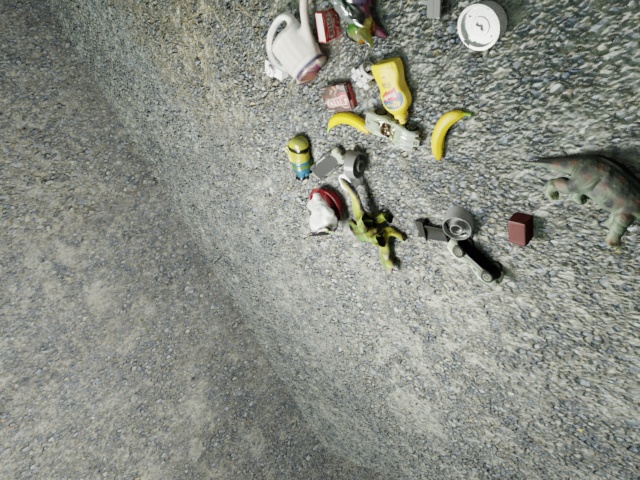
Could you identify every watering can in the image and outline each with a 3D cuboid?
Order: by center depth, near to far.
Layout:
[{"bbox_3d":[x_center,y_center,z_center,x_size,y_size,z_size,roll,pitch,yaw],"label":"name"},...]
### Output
[{"bbox_3d":[-0.063,-0.631,1.632,0.105,0.224,0.343,-39,3,-33],"label":"watering can"}]

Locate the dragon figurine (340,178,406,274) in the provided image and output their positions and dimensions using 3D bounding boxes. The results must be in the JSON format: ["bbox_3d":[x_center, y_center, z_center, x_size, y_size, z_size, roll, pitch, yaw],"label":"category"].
[{"bbox_3d":[0.166,-0.047,1.907,0.124,0.409,0.240,-39,5,-24],"label":"dragon figurine"}]

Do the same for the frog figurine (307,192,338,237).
[{"bbox_3d":[0.006,-0.099,1.976,0.123,0.161,0.136,1,-14,-20],"label":"frog figurine"}]
